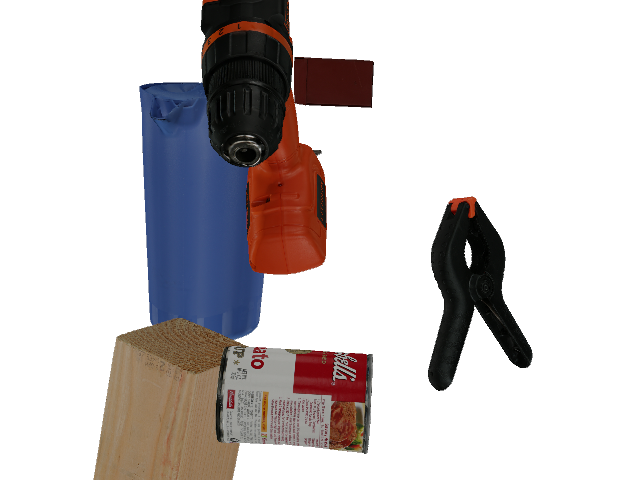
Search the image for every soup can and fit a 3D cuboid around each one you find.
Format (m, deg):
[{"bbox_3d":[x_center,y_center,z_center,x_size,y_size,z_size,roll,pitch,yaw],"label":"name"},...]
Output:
[{"bbox_3d":[-0.017,0.108,0.730,0.102,0.068,0.068,3,0,2],"label":"soup can"}]

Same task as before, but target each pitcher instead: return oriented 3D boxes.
[{"bbox_3d":[-0.103,-0.033,1.034,0.149,0.243,0.145,-2,15,-18],"label":"pitcher"}]

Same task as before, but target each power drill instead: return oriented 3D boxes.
[{"bbox_3d":[-0.033,-0.066,0.666,0.057,0.184,0.187,-4,-43,4],"label":"power drill"}]

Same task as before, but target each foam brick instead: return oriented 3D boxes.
[{"bbox_3d":[0.014,-0.173,1.165,0.078,0.051,0.053,0,11,-15],"label":"foam brick"}]

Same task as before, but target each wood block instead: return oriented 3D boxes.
[{"bbox_3d":[-0.132,0.183,0.925,0.090,0.206,0.090,20,18,27],"label":"wood block"}]

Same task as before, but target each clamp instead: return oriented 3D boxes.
[{"bbox_3d":[0.130,0.050,0.955,0.120,0.171,0.039,-20,6,-41],"label":"clamp"}]
